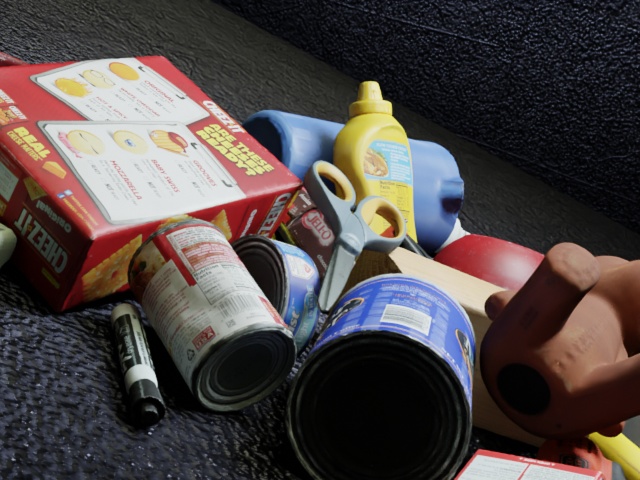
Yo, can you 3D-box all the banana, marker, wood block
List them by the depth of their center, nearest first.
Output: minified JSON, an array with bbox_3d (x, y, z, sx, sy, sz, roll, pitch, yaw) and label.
[{"bbox_3d":[-0.104,0.070,0.604,0.020,0.020,0.121,21,14,-23],"label":"marker"},{"bbox_3d":[0.246,0.185,0.814,0.198,0.037,0.069,41,2,42],"label":"banana"},{"bbox_3d":[0.118,0.084,0.821,0.205,0.091,0.090,21,15,-22],"label":"wood block"}]

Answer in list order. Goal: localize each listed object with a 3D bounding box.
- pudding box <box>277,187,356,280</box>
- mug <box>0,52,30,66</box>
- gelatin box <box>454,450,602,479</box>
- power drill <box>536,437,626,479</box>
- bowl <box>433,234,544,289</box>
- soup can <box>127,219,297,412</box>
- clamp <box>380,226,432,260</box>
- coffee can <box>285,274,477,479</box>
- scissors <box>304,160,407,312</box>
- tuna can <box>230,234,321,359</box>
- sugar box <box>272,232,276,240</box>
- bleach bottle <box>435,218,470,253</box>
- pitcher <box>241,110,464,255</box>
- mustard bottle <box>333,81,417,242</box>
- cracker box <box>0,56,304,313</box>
[{"bbox_3d":[-0.006,0.001,0.898,0.113,0.039,0.090,60,-6,-33],"label":"pudding box"},{"bbox_3d":[-0.249,-0.096,0.810,0.093,0.081,0.117,23,14,-16],"label":"mug"},{"bbox_3d":[0.100,0.149,0.561,0.073,0.030,0.089,4,22,32],"label":"gelatin box"},{"bbox_3d":[0.207,0.180,0.613,0.188,0.057,0.184,14,19,12],"label":"power drill"},{"bbox_3d":[0.186,0.034,1.102,0.162,0.055,0.162,18,-5,2],"label":"bowl"},{"bbox_3d":[-0.065,0.044,0.639,0.068,0.069,0.102,14,28,-43],"label":"soup can"},{"bbox_3d":[0.111,0.051,0.958,0.171,0.039,0.120,51,1,-8],"label":"clamp"},{"bbox_3d":[0.042,0.085,0.644,0.103,0.103,0.140,28,14,3],"label":"coffee can"},{"bbox_3d":[0.006,-0.010,0.726,0.096,0.016,0.201,43,24,9],"label":"scissors"},{"bbox_3d":[-0.038,0.041,0.691,0.033,0.086,0.086,17,17,-41],"label":"tuna can"},{"bbox_3d":[-0.121,-0.015,0.833,0.176,0.048,0.093,24,14,-15],"label":"sugar box"},{"bbox_3d":[0.074,-0.049,1.301,0.250,0.068,0.102,27,13,-10],"label":"bleach bottle"},{"bbox_3d":[0.017,-0.058,1.117,0.242,0.149,0.145,11,36,-41],"label":"pitcher"},{"bbox_3d":[0.051,-0.054,1.003,0.058,0.191,0.096,-7,-7,39],"label":"mustard bottle"},{"bbox_3d":[-0.140,-0.048,0.733,0.164,0.072,0.213,43,31,19],"label":"cracker box"}]
